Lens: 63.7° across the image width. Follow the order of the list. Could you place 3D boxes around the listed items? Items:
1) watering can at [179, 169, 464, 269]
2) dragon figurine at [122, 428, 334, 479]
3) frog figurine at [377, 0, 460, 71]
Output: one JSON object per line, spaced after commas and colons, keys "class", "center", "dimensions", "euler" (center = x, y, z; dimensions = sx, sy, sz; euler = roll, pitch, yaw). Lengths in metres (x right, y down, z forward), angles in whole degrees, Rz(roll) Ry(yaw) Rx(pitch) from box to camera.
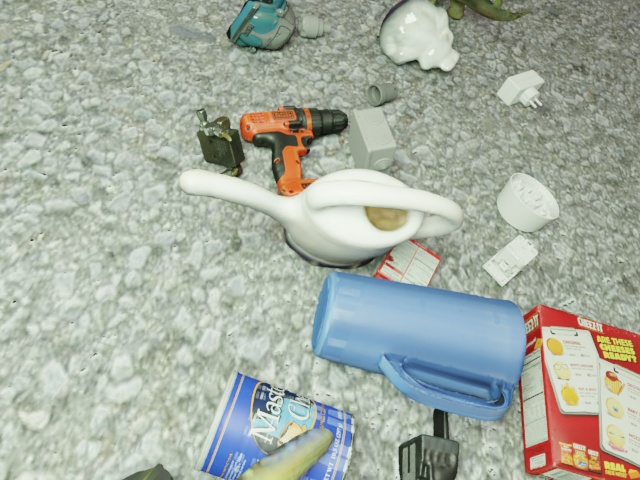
{"class": "watering can", "center": [0.002, -0.033, 0.651], "dimensions": [0.347, 0.221, 0.105], "euler": [6, 75, -13]}
{"class": "dragon figurine", "center": [-0.146, 0.339, 0.418], "dimensions": [0.412, 0.122, 0.242], "euler": [-16, 93, -17]}
{"class": "frog figurine", "center": [0.199, -0.394, 1.018], "dimensions": [0.137, 0.122, 0.160], "euler": [-38, 82, 1]}
